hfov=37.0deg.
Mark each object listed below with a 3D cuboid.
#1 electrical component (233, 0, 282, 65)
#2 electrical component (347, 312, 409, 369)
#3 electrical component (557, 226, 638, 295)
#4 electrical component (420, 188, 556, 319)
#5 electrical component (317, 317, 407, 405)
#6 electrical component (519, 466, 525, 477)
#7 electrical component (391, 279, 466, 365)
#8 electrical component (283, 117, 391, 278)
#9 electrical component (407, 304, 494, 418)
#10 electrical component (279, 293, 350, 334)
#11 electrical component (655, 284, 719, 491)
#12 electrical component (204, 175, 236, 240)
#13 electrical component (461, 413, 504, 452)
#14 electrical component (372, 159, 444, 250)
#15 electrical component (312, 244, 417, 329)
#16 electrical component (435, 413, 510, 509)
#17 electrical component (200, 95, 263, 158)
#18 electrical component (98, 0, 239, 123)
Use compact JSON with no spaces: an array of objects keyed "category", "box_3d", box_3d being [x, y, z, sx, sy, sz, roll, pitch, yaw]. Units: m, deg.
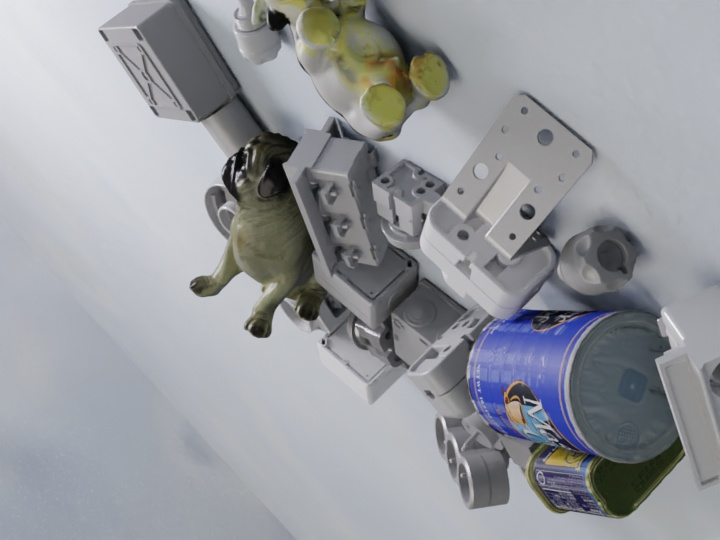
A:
[{"category":"electrical component","box_3d":[-0.085,-0.196,0.859,0.035,0.035,0.061,32,153,37]},{"category":"electrical component","box_3d":[0.024,0.059,1.084,0.057,0.058,0.078,21,148,46]},{"category":"electrical component","box_3d":[0.152,-0.004,0.714,0.043,0.043,0.062,49,162,-3]},{"category":"electrical component","box_3d":[0.093,-0.013,0.805,0.095,0.054,0.059,43,160,13]},{"category":"electrical component","box_3d":[-0.001,0.094,1.197,0.096,0.062,0.061,39,159,23]},{"category":"electrical component","box_3d":[0.180,0.170,0.971,0.050,0.056,0.089,32,155,37]},{"category":"electrical component","box_3d":[0.076,0.069,1.006,0.100,0.048,0.099,38,159,25]},{"category":"electrical component","box_3d":[-0.014,-0.059,0.925,0.063,0.078,0.121,11,145,25]},{"category":"electrical component","box_3d":[0.096,0.079,0.913,0.059,0.095,0.054,51,160,-10]},{"category":"electrical component","box_3d":[-0.054,0.032,1.198,0.089,0.056,0.050,17,144,56]},{"category":"electrical component","box_3d":[0.227,0.073,0.663,0.063,0.079,0.121,-109,-7,-54]},{"category":"electrical component","box_3d":[-0.119,-0.068,1.167,0.099,0.064,0.099,28,143,24]},{"category":"electrical component","box_3d":[0.120,0.139,0.996,0.052,0.073,0.138,41,164,13]},{"category":"electrical component","box_3d":[0.040,-0.050,0.862,0.066,0.048,0.055,35,149,32]},{"category":"electrical component","box_3d":[0.000,0.000,1.014,0.096,0.062,0.061,40,159,21]},{"category":"electrical component","box_3d":[0.129,0.186,1.090,0.138,0.074,0.052,-117,22,-64]},{"category":"electrical component","box_3d":[-0.113,-0.124,1.042,0.081,0.043,0.043,54,160,-19]},{"category":"electrical component","box_3d":[-0.183,-0.200,1.024,0.109,0.056,0.108,17,144,55]}]
